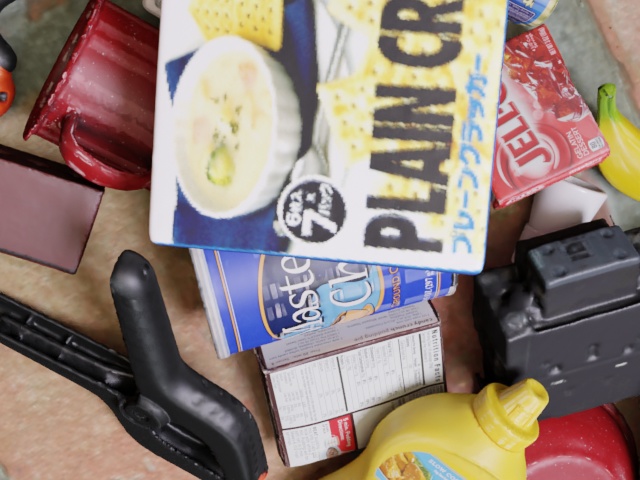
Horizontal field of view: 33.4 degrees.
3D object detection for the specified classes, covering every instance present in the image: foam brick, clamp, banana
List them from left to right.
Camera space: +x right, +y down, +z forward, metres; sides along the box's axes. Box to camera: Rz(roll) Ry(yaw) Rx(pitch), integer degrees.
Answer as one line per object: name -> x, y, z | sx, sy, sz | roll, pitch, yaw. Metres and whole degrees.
foam brick -> -0.167, -0.020, 0.606 | 0.078, 0.053, 0.051 | 18, 99, -15
clamp -> -0.093, 0.083, 0.612 | 0.210, 0.165, 0.036 | 45, 52, -23
banana -> 0.247, -0.043, 0.670 | 0.197, 0.037, 0.070 | 12, 145, -15

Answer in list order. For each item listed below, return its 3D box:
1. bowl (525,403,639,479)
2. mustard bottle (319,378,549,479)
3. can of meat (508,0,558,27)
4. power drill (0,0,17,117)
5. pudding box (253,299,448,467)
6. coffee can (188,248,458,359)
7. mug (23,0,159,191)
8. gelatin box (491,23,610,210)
bowl -> 0.147, 0.173, 0.705 | 0.162, 0.055, 0.162 | -2, 104, -10
mustard bottle -> 0.066, 0.146, 0.645 | 0.096, 0.058, 0.192 | 34, 121, -13
can of meat -> 0.106, -0.184, 0.613 | 0.083, 0.057, 0.102 | 21, 98, -16
power drill -> -0.195, -0.175, 0.564 | 0.188, 0.057, 0.184 | -44, 109, 5
pudding box -> 0.021, 0.086, 0.657 | 0.113, 0.039, 0.090 | -15, 127, -8
coffee can -> -0.004, 0.001, 0.613 | 0.140, 0.103, 0.103 | -15, 105, -6
mug -> -0.105, -0.070, 0.576 | 0.081, 0.117, 0.093 | 27, 126, -20
gelatin box -> 0.119, -0.073, 0.636 | 0.073, 0.030, 0.089 | -25, 82, 2
